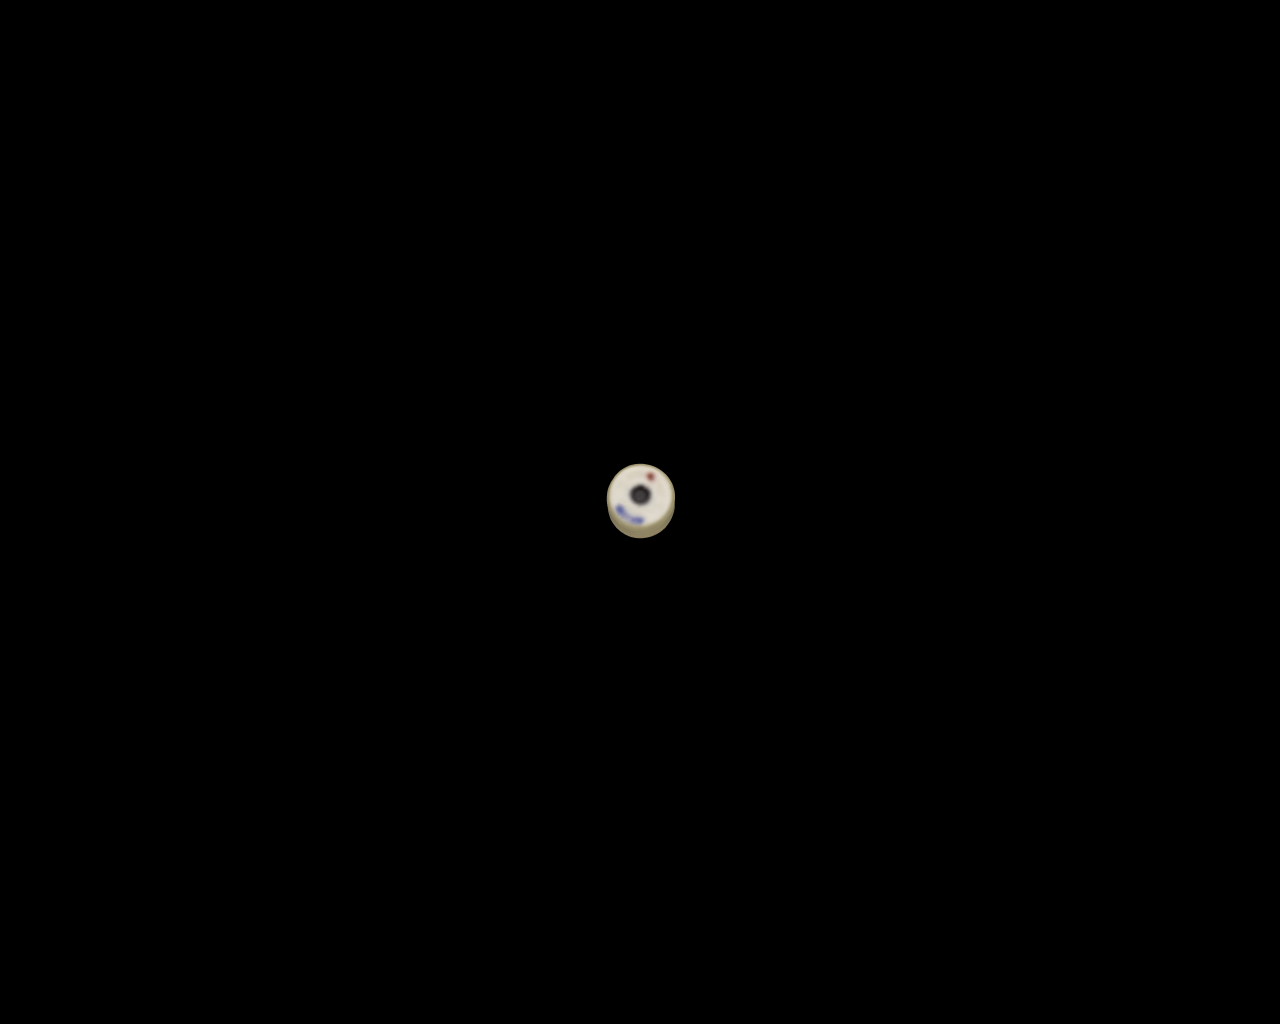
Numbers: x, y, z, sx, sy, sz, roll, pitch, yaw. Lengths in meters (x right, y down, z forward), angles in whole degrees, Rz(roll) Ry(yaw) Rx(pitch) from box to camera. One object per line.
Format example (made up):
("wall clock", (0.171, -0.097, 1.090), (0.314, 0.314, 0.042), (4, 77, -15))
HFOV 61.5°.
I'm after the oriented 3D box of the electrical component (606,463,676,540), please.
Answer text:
("electrical component", (0.001, -0.003, 0.650), (0.040, 0.040, 0.078), (0, -13, 0))
